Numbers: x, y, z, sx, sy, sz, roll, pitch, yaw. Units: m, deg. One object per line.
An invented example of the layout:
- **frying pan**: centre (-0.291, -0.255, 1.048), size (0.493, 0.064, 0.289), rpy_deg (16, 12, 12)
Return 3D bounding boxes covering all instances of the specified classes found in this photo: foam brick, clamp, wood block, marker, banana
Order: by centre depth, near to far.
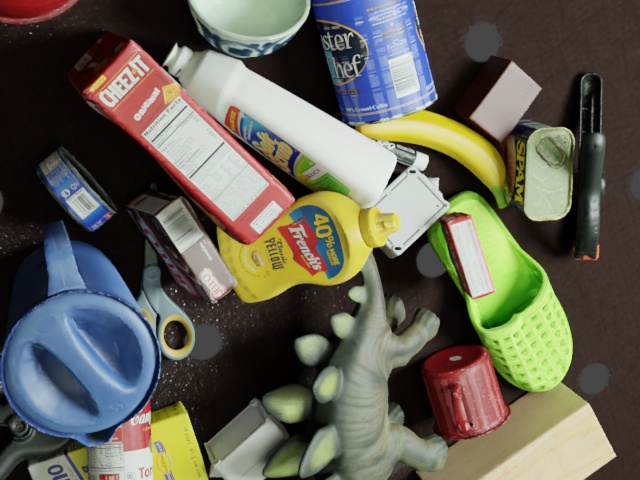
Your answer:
- **clamp**: centre (-0.313, 0.207, 1.104), size (0.171, 0.039, 0.120), rpy_deg (-13, 83, -12)
- **banana**: centre (0.130, -0.105, 1.158), size (0.197, 0.069, 0.037), rpy_deg (25, 139, -16)
- **marker**: centre (0.062, -0.103, 1.159), size (0.121, 0.020, 0.020), rpy_deg (19, 99, -20)
- **foam brick**: centre (0.193, -0.154, 1.168), size (0.053, 0.051, 0.078), rpy_deg (36, 92, -23)
- **clamp**: centre (0.299, -0.063, 1.186), size (0.036, 0.164, 0.210), rpy_deg (2, 116, 13)
- **wood block**: centre (0.232, 0.268, 1.273), size (0.206, 0.091, 0.090), rpy_deg (-34, 112, -6)

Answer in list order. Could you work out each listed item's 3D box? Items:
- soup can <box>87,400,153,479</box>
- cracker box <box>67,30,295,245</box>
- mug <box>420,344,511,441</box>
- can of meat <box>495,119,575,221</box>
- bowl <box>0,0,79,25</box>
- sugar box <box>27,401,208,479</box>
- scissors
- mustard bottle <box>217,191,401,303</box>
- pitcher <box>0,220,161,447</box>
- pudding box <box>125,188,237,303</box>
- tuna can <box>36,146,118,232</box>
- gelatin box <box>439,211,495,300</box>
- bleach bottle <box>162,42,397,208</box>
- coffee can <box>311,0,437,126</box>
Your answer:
- **soup can**: centre (-0.206, 0.211, 1.094), size (0.068, 0.069, 0.102), rpy_deg (-2, 89, -16)
- **cracker box**: centre (-0.138, -0.099, 1.023), size (0.072, 0.164, 0.213), rpy_deg (-47, 112, -3)
- **mug**: centre (0.162, 0.176, 1.217), size (0.093, 0.117, 0.081), rpy_deg (-14, 105, 17)
- **can of meat**: centre (0.235, -0.080, 1.182), size (0.057, 0.084, 0.102), rpy_deg (-5, 106, -16)
- **bowl**: centre (-0.282, -0.280, 0.990), size (0.162, 0.055, 0.162), rpy_deg (-4, 106, -16)
- **sugar box**: centre (-0.218, 0.249, 1.157), size (0.176, 0.048, 0.093), rpy_deg (-19, 106, -13)
- **scissors**: centre (-0.163, 0.046, 1.135), size (0.096, 0.016, 0.202), rpy_deg (15, 98, -23)
- **mustard bottle**: centre (-0.007, 0.001, 1.093), size (0.192, 0.058, 0.096), rpy_deg (-13, 98, 25)
- **pitcher**: centre (-0.232, 0.068, 0.997), size (0.145, 0.243, 0.149), rpy_deg (33, 93, -22)
- **pudding box**: centre (-0.141, 0.005, 1.078), size (0.039, 0.090, 0.113), rpy_deg (-37, 114, -21)
- **tuna can**: centre (-0.239, -0.049, 1.049), size (0.034, 0.086, 0.086), rpy_deg (-40, 112, -2)
- **gelatin box**: centre (0.158, 0.015, 1.151), size (0.030, 0.073, 0.089), rpy_deg (-19, 95, 1)
- **bleach bottle**: centre (-0.048, -0.119, 1.090), size (0.250, 0.103, 0.068), rpy_deg (31, 72, -15)
- **coffee can**: centre (0.054, -0.200, 1.086), size (0.102, 0.103, 0.140), rpy_deg (-20, 110, -11)
